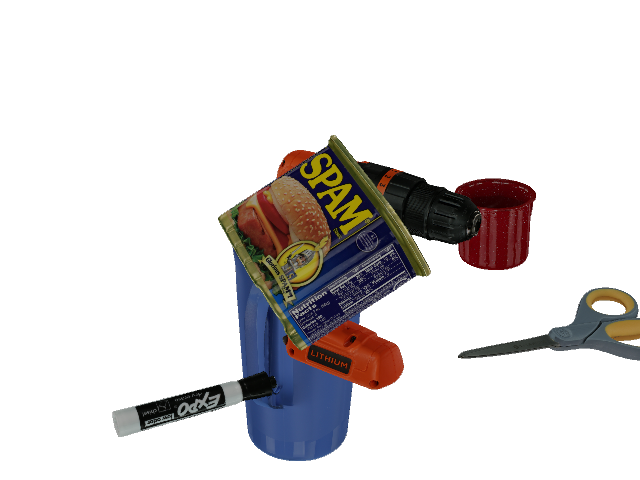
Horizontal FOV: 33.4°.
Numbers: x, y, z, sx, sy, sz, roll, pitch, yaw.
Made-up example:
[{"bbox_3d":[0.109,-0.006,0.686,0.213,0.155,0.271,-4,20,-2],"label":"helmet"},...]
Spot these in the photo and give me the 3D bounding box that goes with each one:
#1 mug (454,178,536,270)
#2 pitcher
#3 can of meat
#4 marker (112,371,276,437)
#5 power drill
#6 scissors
[{"bbox_3d":[0.210,-0.022,1.247,0.093,0.081,0.117,19,33,38],"label":"mug"},{"bbox_3d":[-0.027,0.106,1.086,0.149,0.243,0.145,-10,29,-22],"label":"pitcher"},{"bbox_3d":[-0.001,0.001,0.599,0.084,0.057,0.102,-33,43,0],"label":"can of meat"},{"bbox_3d":[-0.089,0.117,0.769,0.121,0.020,0.020,-13,5,-21],"label":"marker"},{"bbox_3d":[0.041,0.027,0.899,0.185,0.188,0.057,18,24,31],"label":"power drill"},{"bbox_3d":[0.197,0.069,0.873,0.201,0.016,0.096,3,32,-12],"label":"scissors"}]
